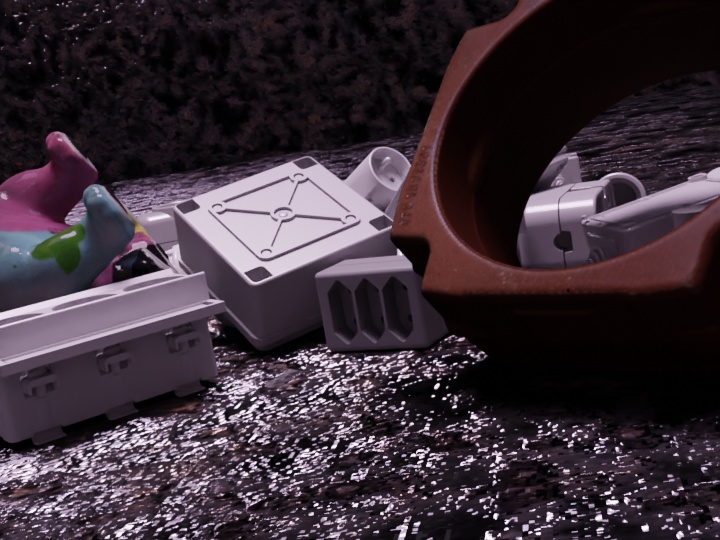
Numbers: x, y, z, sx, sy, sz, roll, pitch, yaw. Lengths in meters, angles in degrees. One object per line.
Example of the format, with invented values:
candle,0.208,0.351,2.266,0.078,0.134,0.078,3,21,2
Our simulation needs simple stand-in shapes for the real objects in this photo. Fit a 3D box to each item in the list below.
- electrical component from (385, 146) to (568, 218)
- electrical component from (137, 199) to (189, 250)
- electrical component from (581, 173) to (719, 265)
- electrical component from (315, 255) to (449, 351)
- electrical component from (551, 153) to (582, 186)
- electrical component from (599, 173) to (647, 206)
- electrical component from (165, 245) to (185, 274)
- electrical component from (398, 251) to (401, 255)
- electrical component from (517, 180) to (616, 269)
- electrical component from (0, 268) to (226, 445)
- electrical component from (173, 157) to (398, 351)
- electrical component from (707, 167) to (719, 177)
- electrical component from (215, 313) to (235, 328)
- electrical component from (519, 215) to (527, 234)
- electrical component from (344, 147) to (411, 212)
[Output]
electrical component,0.080,-0.055,0.781,0.109,0.056,0.108,-23,-24,-38
electrical component,-0.186,-0.041,1.133,0.095,0.059,0.054,-12,10,-15
electrical component,0.172,-0.009,0.599,0.096,0.061,0.062,-20,11,-8
electrical component,0.023,0.014,0.635,0.066,0.047,0.077,-5,11,28
electrical component,0.149,-0.065,0.925,0.062,0.061,0.096,-14,11,-21
electrical component,0.216,-0.060,0.891,0.044,0.044,0.065,-7,5,17
electrical component,-0.162,0.008,0.871,0.062,0.048,0.048,-16,9,9
electrical component,0.000,0.000,0.752,0.081,0.043,0.043,-10,10,-1
electrical component,0.141,-0.028,0.738,0.059,0.053,0.095,-6,10,21
electrical component,-0.141,0.045,0.575,0.121,0.063,0.079,-16,12,-33
electrical component,-0.047,-0.014,0.689,0.109,0.056,0.109,-24,42,-26
electrical component,0.274,-0.048,0.764,0.044,0.044,0.065,-11,14,-5
electrical component,-0.086,0.023,0.736,0.035,0.035,0.061,-16,8,-31
electrical component,0.069,-0.008,0.688,0.078,0.057,0.058,-10,10,2
electrical component,0.022,-0.062,0.898,0.079,0.043,0.077,2,-30,-34
